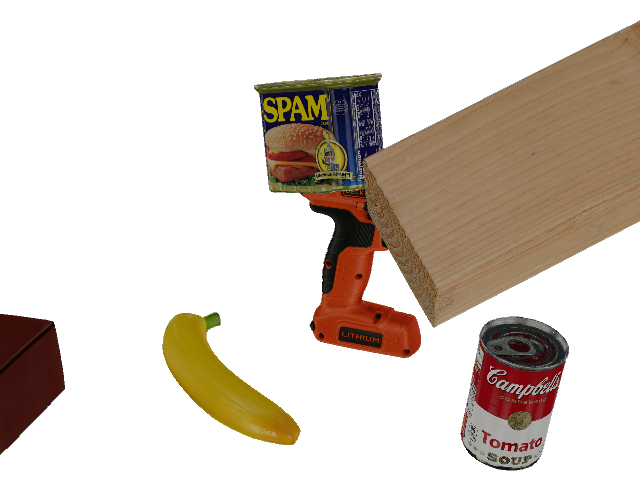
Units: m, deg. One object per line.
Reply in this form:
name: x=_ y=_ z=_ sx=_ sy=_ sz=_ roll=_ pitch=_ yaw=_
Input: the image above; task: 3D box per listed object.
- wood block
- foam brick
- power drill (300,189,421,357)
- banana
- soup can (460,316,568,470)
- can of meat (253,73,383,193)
wood block: x=0.137 y=-0.042 z=0.639 sx=0.206 sy=0.091 sz=0.090 roll=-27 pitch=-19 yaw=-5
foam brick: x=-0.204 y=0.088 z=0.665 sx=0.053 sy=0.051 sz=0.078 roll=7 pitch=30 yaw=21
power drill: x=0.064 y=0.012 z=0.999 sx=0.185 sy=0.188 sz=0.057 roll=10 pitch=20 yaw=17
banana: x=-0.083 y=0.102 z=0.848 sx=0.069 sy=0.037 sz=0.198 roll=-9 pitch=29 yaw=-22
soup can: x=0.150 y=0.120 z=0.837 sx=0.068 sy=0.102 sz=0.068 roll=5 pitch=30 yaw=-3
can of meat: x=0.001 y=-0.081 z=0.811 sx=0.102 sy=0.084 sz=0.057 roll=4 pitch=14 yaw=44
